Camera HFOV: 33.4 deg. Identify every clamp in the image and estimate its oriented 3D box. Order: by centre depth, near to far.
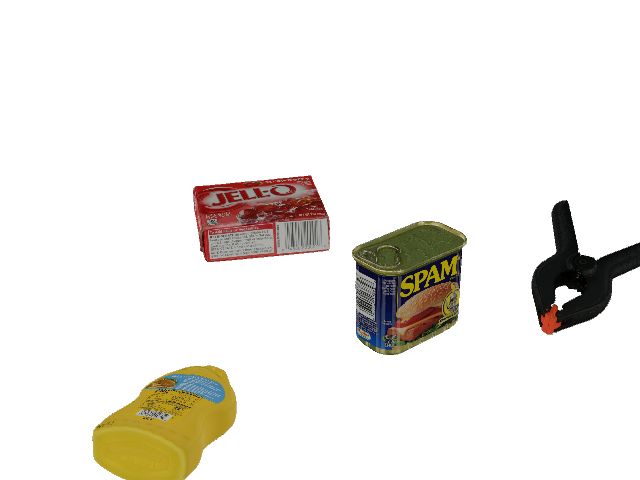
[{"bbox_3d":[0.261,0.025,1.098,0.120,0.039,0.171,28,51,32],"label":"clamp"}]

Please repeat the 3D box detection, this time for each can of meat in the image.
[{"bbox_3d":[0.076,0.041,0.920,0.101,0.084,0.058,-21,33,-35],"label":"can of meat"}]

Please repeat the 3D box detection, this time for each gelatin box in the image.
[{"bbox_3d":[-0.043,-0.017,0.752,0.089,0.030,0.073,-5,27,-8],"label":"gelatin box"}]

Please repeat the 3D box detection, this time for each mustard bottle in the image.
[{"bbox_3d":[-0.135,0.168,1.038,0.096,0.058,0.191,7,18,17],"label":"mustard bottle"}]
